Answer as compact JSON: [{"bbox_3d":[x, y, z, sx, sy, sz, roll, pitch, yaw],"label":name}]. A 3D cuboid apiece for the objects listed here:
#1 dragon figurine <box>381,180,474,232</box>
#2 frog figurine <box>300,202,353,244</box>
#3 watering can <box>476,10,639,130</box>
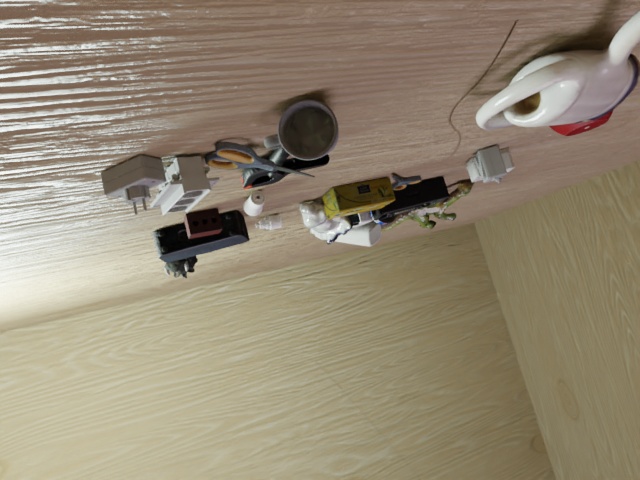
[{"bbox_3d":[0.356,-0.120,1.835,0.409,0.124,0.240,-21,160,9],"label":"dragon figurine"},{"bbox_3d":[0.004,-0.073,1.460,0.158,0.125,0.136,32,155,-28],"label":"frog figurine"},{"bbox_3d":[0.395,-0.243,0.770,0.225,0.104,0.344,-12,174,-28],"label":"watering can"}]
